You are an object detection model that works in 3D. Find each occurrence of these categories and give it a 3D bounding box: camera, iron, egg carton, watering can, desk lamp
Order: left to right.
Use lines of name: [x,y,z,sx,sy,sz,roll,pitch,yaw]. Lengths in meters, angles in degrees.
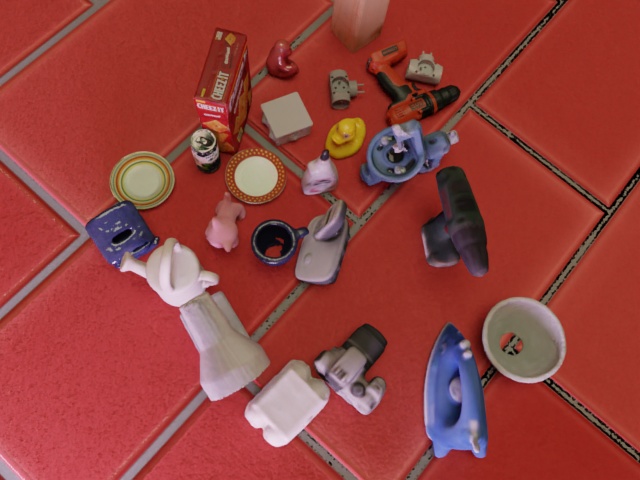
watering can: [-0.280,0.059,1.066,0.173,0.194,0.101,-12,74,-8]
desk lamp: [-0.182,0.181,1.025,0.118,0.213,0.203,-31,77,-13]
egg carton: [-0.059,0.306,1.072,0.107,0.069,0.150,43,75,9]
camera: [0.078,0.237,1.088,0.143,0.101,0.137,42,74,8]
iron: [0.264,0.272,1.070,0.118,0.141,0.258,1,73,-4]

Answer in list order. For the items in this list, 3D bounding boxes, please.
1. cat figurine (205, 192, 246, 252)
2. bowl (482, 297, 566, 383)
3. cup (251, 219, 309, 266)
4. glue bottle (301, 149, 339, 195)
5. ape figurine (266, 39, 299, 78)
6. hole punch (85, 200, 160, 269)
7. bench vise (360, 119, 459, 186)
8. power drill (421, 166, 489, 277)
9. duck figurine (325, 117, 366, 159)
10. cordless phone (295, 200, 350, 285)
cat figurine: [-0.191,-0.033,1.141,0.067,0.118,0.128,8,72,-2]
bowl: [0.393,0.201,1.138,0.167,0.075,0.167,1,73,-4]
cup: [-0.079,0.010,1.149,0.118,0.095,0.091,-21,75,-10]
glue bottle: [0.004,-0.142,1.162,0.078,0.173,0.037,-15,74,-8]
ape figurine: [-0.084,-0.412,1.281,0.076,0.092,0.078,-9,74,-7]
hole punch: [-0.389,-0.011,1.133,0.109,0.091,0.101,-34,78,-13]
bench vise: [0.186,-0.204,1.171,0.207,0.220,0.121,-37,79,-14]
power drill: [0.264,-0.018,1.125,0.075,0.208,0.229,-7,73,-6]
duck figurine: [0.059,-0.234,1.240,0.077,0.086,0.105,43,75,9]
cordless phone: [0.010,0.004,1.111,0.094,0.185,0.147,13,72,0]
